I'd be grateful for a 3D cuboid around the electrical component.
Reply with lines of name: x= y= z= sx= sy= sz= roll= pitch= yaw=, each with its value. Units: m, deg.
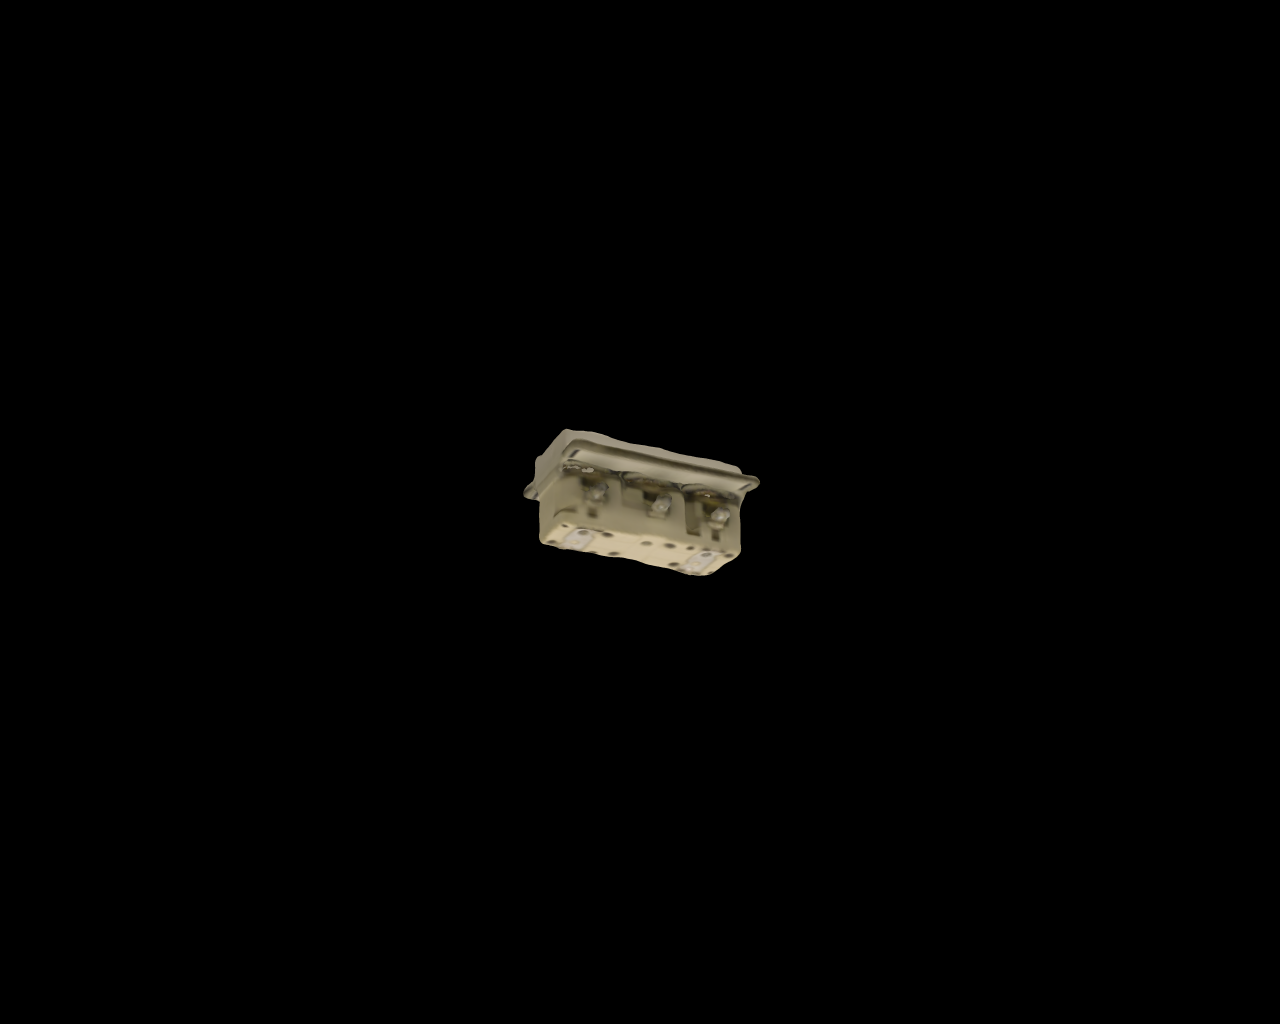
electrical component: x=0.001 y=-0.003 z=0.650 sx=0.121 sy=0.063 sz=0.078 roll=12 pitch=-27 yaw=-25
